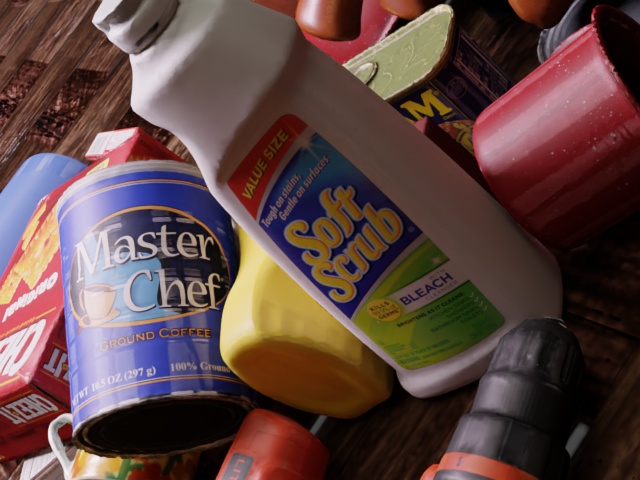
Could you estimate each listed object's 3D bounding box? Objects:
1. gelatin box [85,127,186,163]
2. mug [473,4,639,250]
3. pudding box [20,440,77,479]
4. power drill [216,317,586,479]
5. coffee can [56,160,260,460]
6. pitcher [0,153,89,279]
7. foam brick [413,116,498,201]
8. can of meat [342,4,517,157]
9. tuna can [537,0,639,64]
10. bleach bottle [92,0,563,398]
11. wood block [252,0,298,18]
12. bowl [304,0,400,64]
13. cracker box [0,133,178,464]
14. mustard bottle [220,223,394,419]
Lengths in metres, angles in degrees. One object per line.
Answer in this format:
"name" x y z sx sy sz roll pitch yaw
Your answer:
"gelatin box" -0.158 -0.066 0.950 0.089 0.073 0.030 2 60 55
"mug" 0.126 -0.057 0.507 0.082 0.093 0.117 -38 37 34
"pudding box" -0.166 0.130 0.771 0.114 0.039 0.090 -42 28 21
"power drill" 0.025 0.119 0.485 0.188 0.057 0.184 -9 49 52
"coffee can" -0.093 0.041 0.602 0.103 0.102 0.140 -30 58 34
"pitcher" -0.267 0.050 0.935 0.149 0.145 0.242 -6 48 38
"foam brick" 0.059 -0.018 0.572 0.053 0.078 0.051 -26 39 39
"can of meat" 0.060 -0.069 0.597 0.102 0.083 0.057 -26 38 40
"tuna can" 0.163 -0.114 0.577 0.086 0.033 0.086 -36 32 27
"bleach bottle" 0.000 -0.024 0.483 0.103 0.250 0.068 -30 35 34
"wood block" -0.047 -0.214 0.861 0.091 0.090 0.206 48 116 38
"bowl" 0.028 -0.188 0.785 0.162 0.055 0.162 -58 12 20
"cracker box" -0.187 0.044 0.784 0.164 0.072 0.213 -25 37 44
"mustard bottle" -0.004 0.001 0.607 0.058 0.096 0.191 -41 34 38
